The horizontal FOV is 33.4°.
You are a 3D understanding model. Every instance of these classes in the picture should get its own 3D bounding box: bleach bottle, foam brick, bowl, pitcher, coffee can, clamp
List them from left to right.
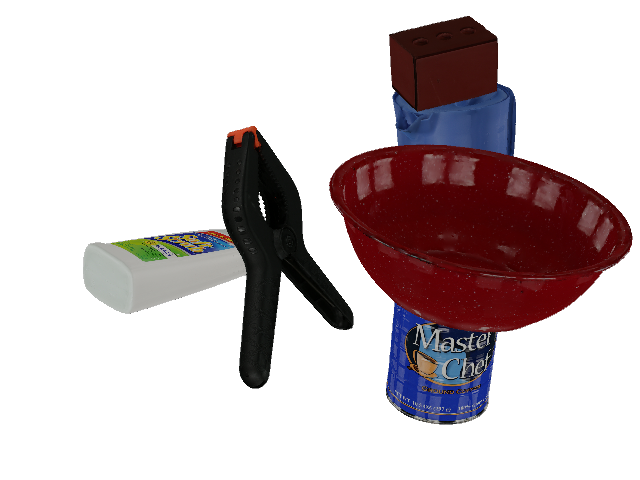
[{"bbox_3d":[-0.157,0.022,1.302,0.103,0.068,0.250,26,28,39],"label":"bleach bottle"},{"bbox_3d":[-0.034,0.007,0.914,0.036,0.210,0.164,-11,1,31],"label":"clamp"},{"bbox_3d":[0.119,0.090,1.029,0.103,0.140,0.103,3,25,-1],"label":"coffee can"},{"bbox_3d":[0.104,-0.149,0.897,0.078,0.051,0.053,-16,36,-15],"label":"foam brick"},{"bbox_3d":[0.165,-0.067,1.266,0.149,0.243,0.145,-3,25,3],"label":"pitcher"},{"bbox_3d":[0.081,0.003,0.578,0.162,0.055,0.162,6,26,-3],"label":"bowl"}]
